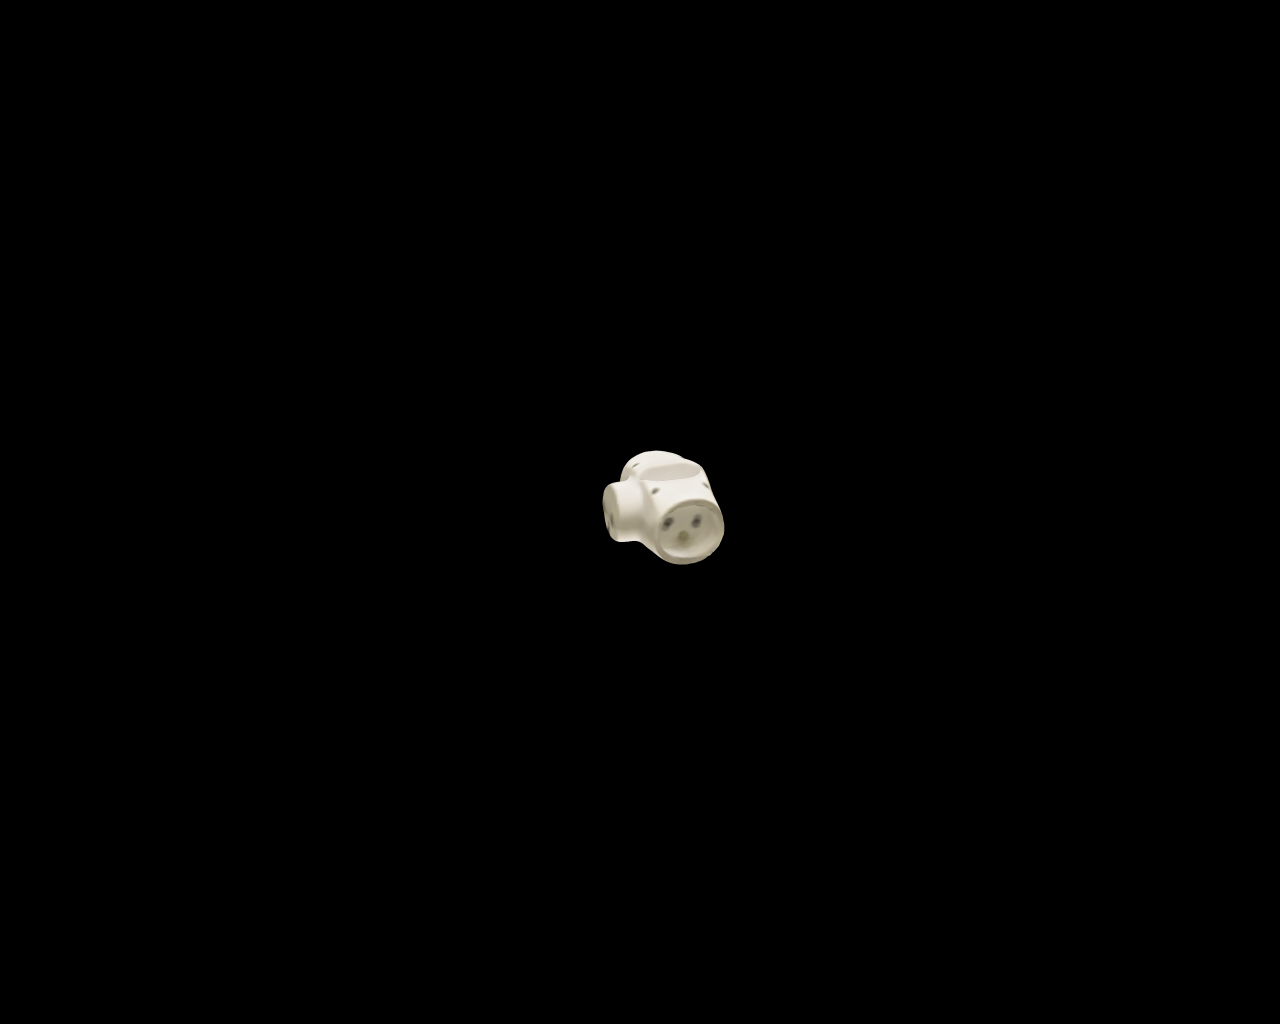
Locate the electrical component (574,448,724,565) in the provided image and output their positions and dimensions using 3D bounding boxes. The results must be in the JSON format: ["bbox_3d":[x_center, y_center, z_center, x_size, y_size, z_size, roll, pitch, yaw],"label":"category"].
[{"bbox_3d":[0.001,-0.003,0.650,0.079,0.043,0.077,-7,27,-14],"label":"electrical component"}]
